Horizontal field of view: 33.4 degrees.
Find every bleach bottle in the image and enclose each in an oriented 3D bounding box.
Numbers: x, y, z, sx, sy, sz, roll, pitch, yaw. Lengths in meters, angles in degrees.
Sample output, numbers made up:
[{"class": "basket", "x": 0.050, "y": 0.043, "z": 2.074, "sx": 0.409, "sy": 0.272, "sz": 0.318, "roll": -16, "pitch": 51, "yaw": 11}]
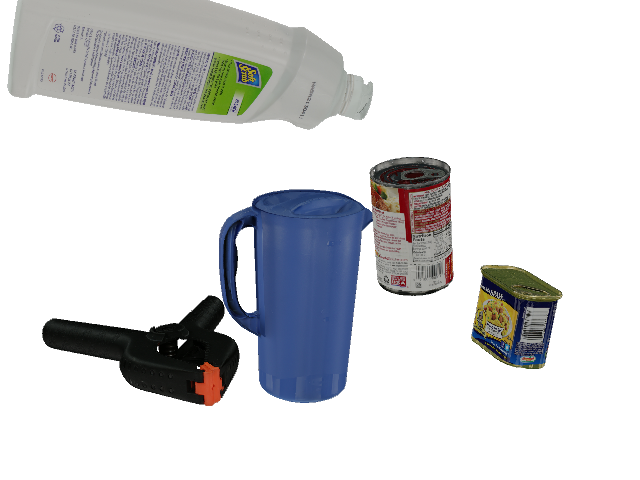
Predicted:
[{"class": "bleach bottle", "x": -0.088, "y": -0.124, "z": 0.761, "sx": 0.250, "sy": 0.068, "sz": 0.103, "roll": 13, "pitch": -39, "yaw": -12}]

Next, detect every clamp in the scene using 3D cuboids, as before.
[{"class": "clamp", "x": -0.118, "y": 0.086, "z": 0.878, "sx": 0.164, "sy": 0.036, "sz": 0.210, "roll": -11, "pitch": 16, "yaw": -32}]

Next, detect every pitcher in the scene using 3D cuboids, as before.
[{"class": "pitcher", "x": -0.028, "y": 0.066, "z": 1.276, "sx": 0.149, "sy": 0.243, "sz": 0.144, "roll": 10, "pitch": 18, "yaw": 24}]

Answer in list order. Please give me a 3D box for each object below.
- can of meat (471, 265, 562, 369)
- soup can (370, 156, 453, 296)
[{"class": "can of meat", "x": 0.209, "y": 0.082, "z": 1.150, "sx": 0.057, "sy": 0.084, "sz": 0.102, "roll": 2, "pitch": 16, "yaw": -22}, {"class": "soup can", "x": 0.079, "y": -0.012, "z": 0.909, "sx": 0.068, "sy": 0.102, "sz": 0.068, "roll": -4, "pitch": 23, "yaw": 2}]
